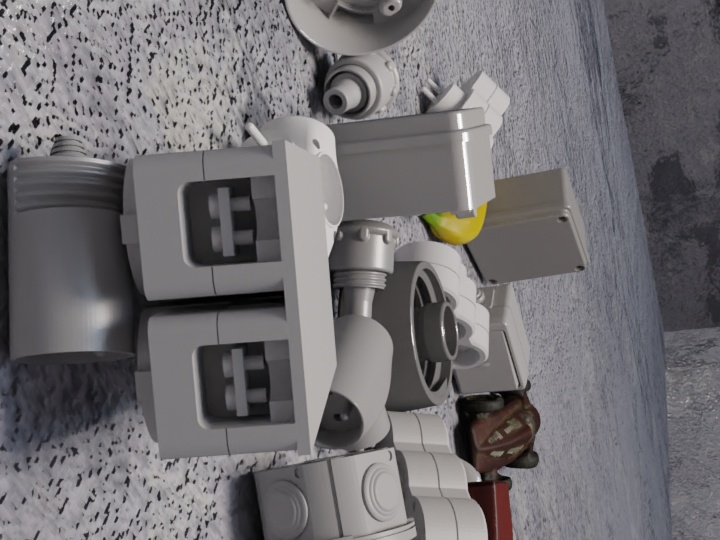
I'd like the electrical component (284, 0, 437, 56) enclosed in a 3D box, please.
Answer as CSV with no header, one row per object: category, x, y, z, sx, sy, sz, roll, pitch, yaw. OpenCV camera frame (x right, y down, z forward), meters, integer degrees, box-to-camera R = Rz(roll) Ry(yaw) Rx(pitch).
electrical component,0.003,-0.193,0.685,0.099,0.099,0.064,63,21,-44

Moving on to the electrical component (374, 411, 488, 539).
electrical component,0.023,0.137,0.663,0.138,0.074,0.052,-112,-149,-60

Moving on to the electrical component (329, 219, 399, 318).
electrical component,0.000,0.000,0.684,0.048,0.048,0.062,20,72,-69

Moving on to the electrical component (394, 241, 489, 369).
electrical component,0.066,0.016,0.849,0.138,0.052,0.073,57,32,-52

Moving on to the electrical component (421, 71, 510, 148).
electrical component,0.084,-0.141,0.959,0.074,0.052,0.138,42,36,-11

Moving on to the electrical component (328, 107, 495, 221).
electrical component,0.022,-0.065,0.663,0.078,0.113,0.057,-29,114,-69

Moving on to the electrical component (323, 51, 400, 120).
electrical component,-0.004,-0.120,0.714,0.062,0.048,0.048,-48,128,-57

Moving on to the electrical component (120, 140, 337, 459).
electrical component,-0.048,0.005,0.450,0.186,0.060,0.105,-71,157,-86

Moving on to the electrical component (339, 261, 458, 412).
electrical component,0.033,0.045,0.736,0.108,0.060,0.108,-7,90,-71

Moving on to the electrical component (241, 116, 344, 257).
electrical component,-0.043,-0.049,0.576,0.079,0.044,0.077,51,37,-56

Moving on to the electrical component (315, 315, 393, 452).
electrical component,-0.005,0.080,0.638,0.077,0.044,0.079,-65,143,-57

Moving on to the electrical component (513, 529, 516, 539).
electrical component,0.099,0.213,0.894,0.065,0.044,0.044,55,33,-45

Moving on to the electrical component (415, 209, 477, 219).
electrical component,0.059,-0.069,0.856,0.048,0.055,0.066,-62,140,-59

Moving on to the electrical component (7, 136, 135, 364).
electrical component,-0.105,-0.008,0.389,0.043,0.043,0.081,21,63,-68

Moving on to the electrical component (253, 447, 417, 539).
electrical component,-0.014,0.121,0.548,0.080,0.080,0.051,13,65,-70

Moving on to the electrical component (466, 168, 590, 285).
electrical component,0.161,-0.041,1.057,0.108,0.109,0.056,56,30,-52

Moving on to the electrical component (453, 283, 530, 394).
electrical component,0.108,0.059,0.939,0.061,0.062,0.096,-73,150,-49

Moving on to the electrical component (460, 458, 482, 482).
electrical component,0.074,0.170,0.836,0.062,0.048,0.048,34,51,-74
